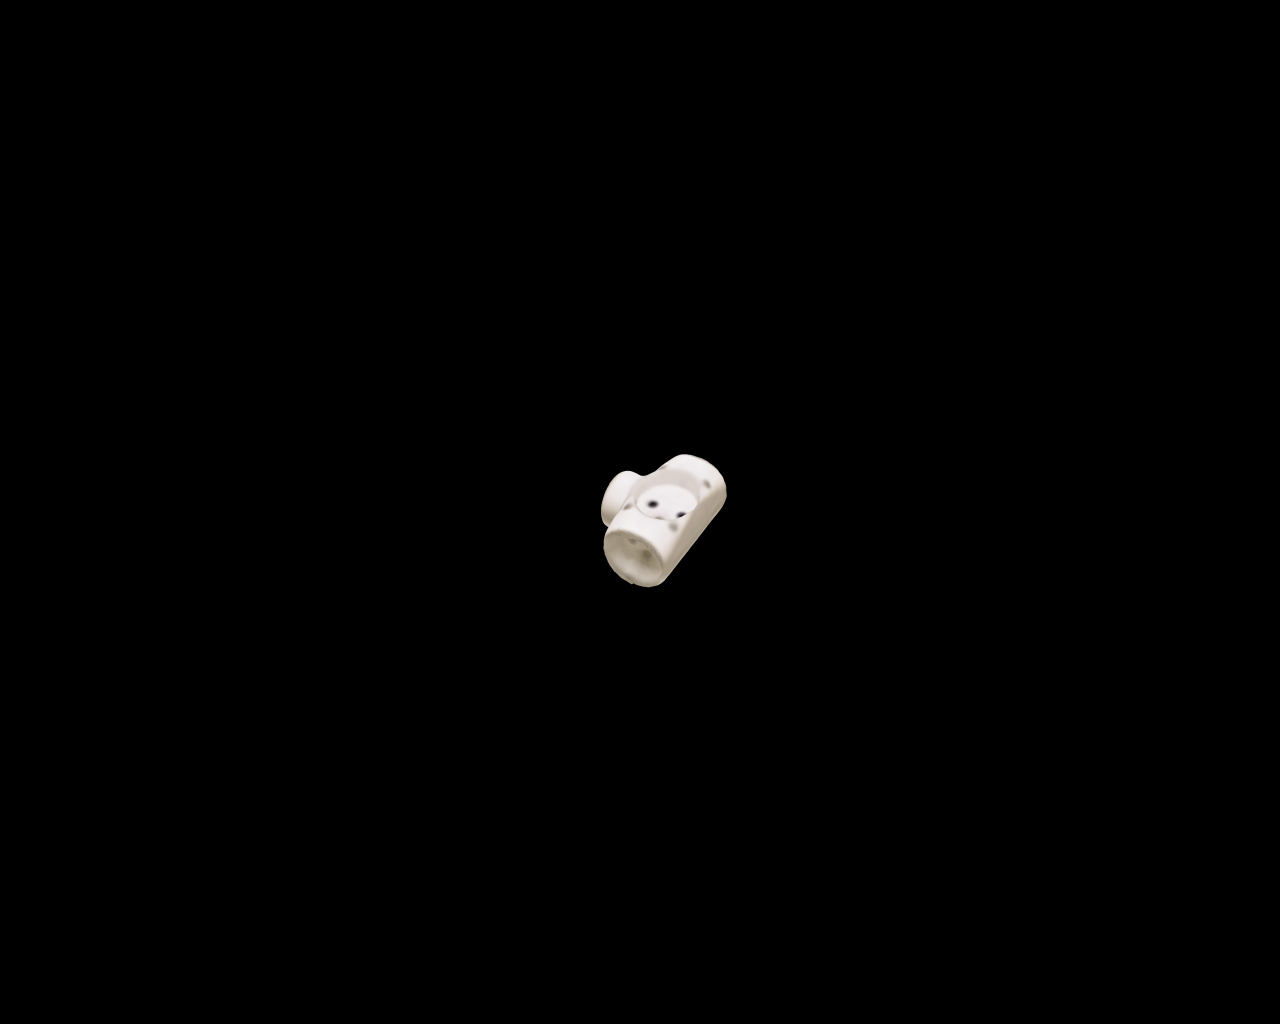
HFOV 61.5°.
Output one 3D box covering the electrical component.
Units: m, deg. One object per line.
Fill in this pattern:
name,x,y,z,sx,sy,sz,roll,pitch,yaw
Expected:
electrical component,0.001,-0.003,0.650,0.079,0.044,0.077,24,50,22
